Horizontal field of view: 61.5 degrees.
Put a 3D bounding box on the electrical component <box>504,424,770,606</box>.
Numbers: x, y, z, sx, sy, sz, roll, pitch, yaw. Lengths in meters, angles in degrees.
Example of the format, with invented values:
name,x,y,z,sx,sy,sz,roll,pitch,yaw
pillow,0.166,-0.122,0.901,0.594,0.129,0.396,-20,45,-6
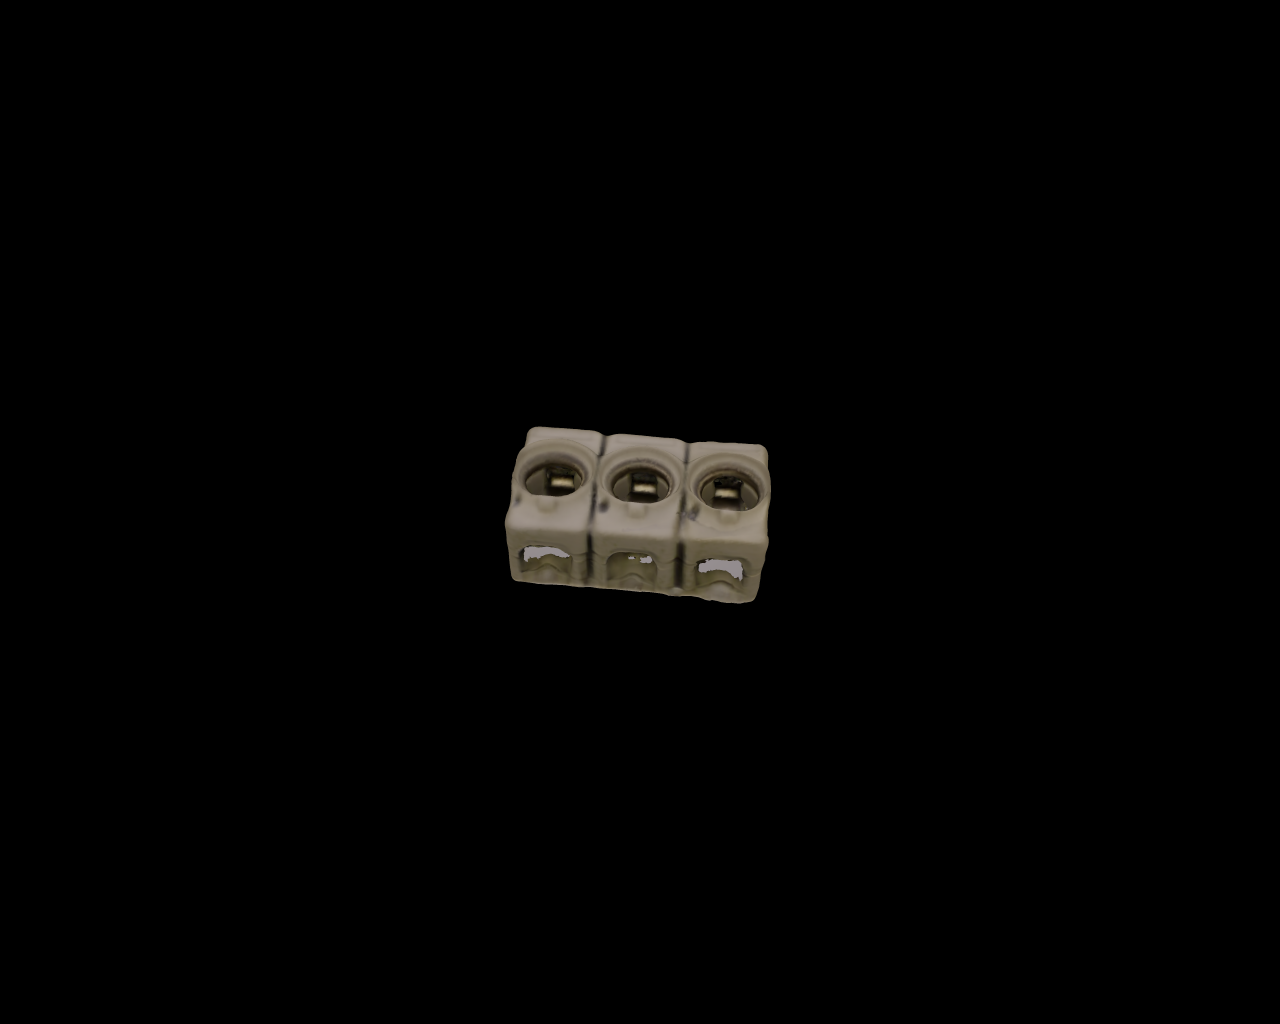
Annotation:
name,x,y,z,sx,sy,sz,roll,pitch,yaw
electrical component,0.001,-0.003,0.650,0.150,0.090,0.061,4,-43,4
